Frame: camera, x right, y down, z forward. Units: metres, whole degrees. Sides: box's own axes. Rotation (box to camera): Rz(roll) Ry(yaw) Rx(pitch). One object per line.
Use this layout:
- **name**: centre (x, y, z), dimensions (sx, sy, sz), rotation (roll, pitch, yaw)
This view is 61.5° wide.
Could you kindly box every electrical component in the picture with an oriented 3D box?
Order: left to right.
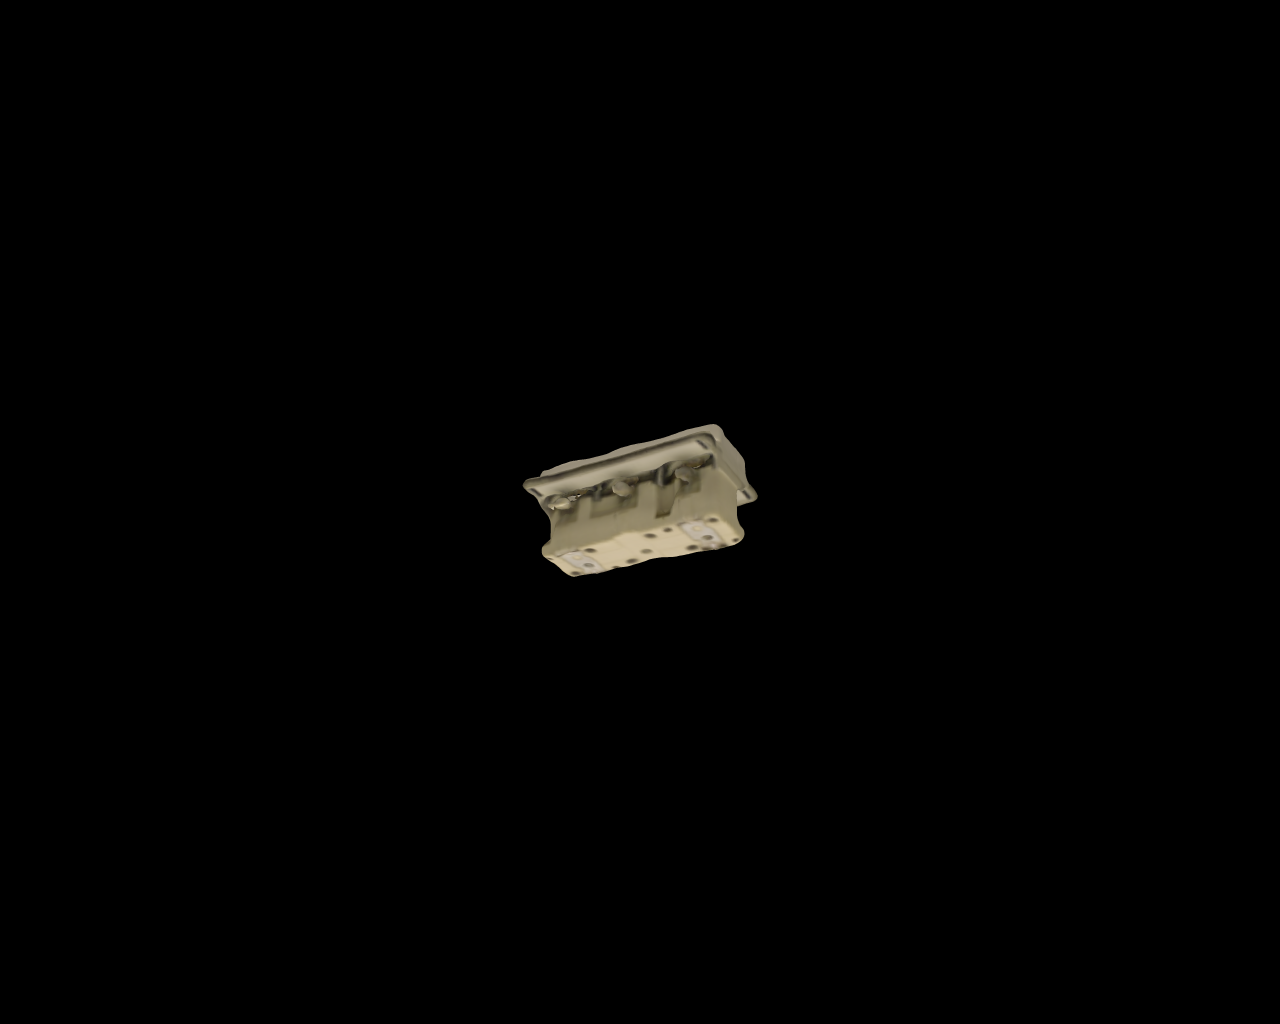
- **electrical component**: centre (0.001, -0.003, 0.650), dimensions (0.121, 0.063, 0.078), rotation (-13, -32, 22)
